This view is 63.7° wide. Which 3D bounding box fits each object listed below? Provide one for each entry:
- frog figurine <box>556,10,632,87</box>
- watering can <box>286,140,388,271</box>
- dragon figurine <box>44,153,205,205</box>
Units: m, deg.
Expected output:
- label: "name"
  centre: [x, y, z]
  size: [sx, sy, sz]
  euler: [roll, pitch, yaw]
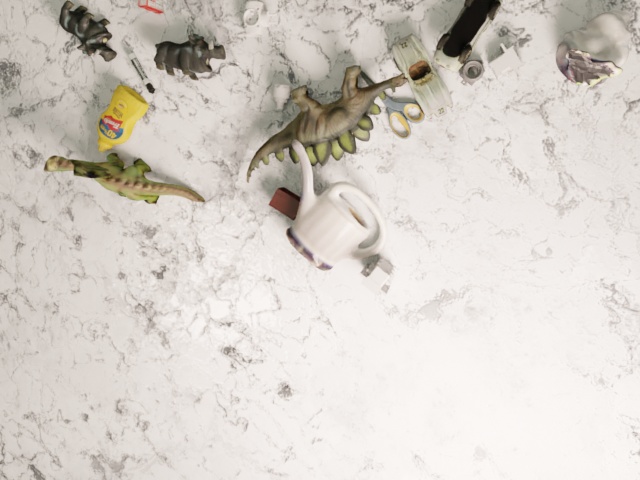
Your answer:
- label: "frog figurine"
  centre: [0.580, -0.410, 1.088]
  size: [0.138, 0.120, 0.162]
  euler: [18, 67, 19]
- label: "watering can"
  centre: [0.004, -0.063, 1.254]
  size: [0.345, 0.106, 0.222]
  euler: [42, 105, -14]
- label: "dragon figurine"
  centre: [-0.526, -0.156, 1.333]
  size: [0.411, 0.244, 0.121]
  euler: [13, 98, 15]
